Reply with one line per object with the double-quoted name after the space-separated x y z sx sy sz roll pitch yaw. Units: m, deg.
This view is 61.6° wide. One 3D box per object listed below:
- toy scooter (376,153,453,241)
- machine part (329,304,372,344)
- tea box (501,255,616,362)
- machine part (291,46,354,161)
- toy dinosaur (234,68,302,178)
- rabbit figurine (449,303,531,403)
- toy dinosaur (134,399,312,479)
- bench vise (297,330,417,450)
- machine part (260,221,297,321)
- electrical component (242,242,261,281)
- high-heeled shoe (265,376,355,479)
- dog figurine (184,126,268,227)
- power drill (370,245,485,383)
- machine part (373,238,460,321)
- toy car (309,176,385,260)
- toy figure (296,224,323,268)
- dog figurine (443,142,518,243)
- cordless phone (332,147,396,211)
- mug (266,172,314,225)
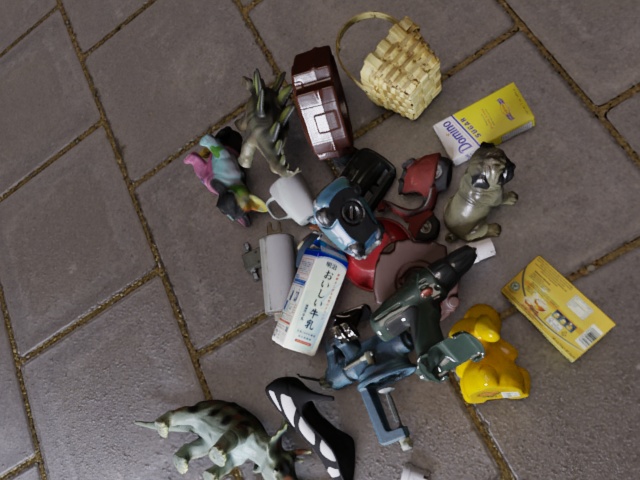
0.189 -0.094 1.095 0.135 0.075 0.183 12 87 24 "toy scooter"
0.059 0.159 1.054 0.084 0.139 0.039 -13 99 16 "machine part"
0.417 0.121 0.951 0.098 0.068 0.170 -43 64 7 "tea box"
0.006 -0.284 1.125 0.087 0.200 0.201 -12 35 12 "machine part"
-0.113 -0.242 1.142 0.105 0.198 0.472 -3 45 -21 "toy dinosaur"
0.288 0.190 0.957 0.122 0.162 0.173 -16 54 31 "rabbit figurine"
-0.198 0.391 1.102 0.405 0.192 0.131 14 111 39 "toy dinosaur"
0.100 0.282 1.016 0.224 0.128 0.241 -29 64 16 "bench vise"
-0.086 0.075 1.163 0.079 0.079 0.243 -13 72 19 "machine part"
-0.144 0.042 1.224 0.063 0.021 0.094 -26 68 14 "electrical component"
-0.020 0.374 1.025 0.145 0.086 0.248 -4 106 26 "high-heeled shoe"
-0.201 -0.142 1.252 0.108 0.191 0.219 -34 96 30 "dog figurine"
0.199 0.122 0.908 0.232 0.085 0.207 -35 36 11 "power drill"
0.185 0.080 1.031 0.179 0.056 0.179 0 89 5 "machine part"
0.046 -0.039 1.059 0.109 0.103 0.161 -45 106 -21 "toy car"
-0.004 -0.004 1.159 0.058 0.064 0.154 8 71 62 "toy figure"
0.280 -0.078 0.990 0.121 0.190 0.172 28 90 25 "dog figurine"
0.059 -0.142 1.168 0.184 0.088 0.146 36 93 37 "cordless phone"
-0.060 -0.082 1.188 0.109 0.080 0.107 -34 74 -4 "mug"
